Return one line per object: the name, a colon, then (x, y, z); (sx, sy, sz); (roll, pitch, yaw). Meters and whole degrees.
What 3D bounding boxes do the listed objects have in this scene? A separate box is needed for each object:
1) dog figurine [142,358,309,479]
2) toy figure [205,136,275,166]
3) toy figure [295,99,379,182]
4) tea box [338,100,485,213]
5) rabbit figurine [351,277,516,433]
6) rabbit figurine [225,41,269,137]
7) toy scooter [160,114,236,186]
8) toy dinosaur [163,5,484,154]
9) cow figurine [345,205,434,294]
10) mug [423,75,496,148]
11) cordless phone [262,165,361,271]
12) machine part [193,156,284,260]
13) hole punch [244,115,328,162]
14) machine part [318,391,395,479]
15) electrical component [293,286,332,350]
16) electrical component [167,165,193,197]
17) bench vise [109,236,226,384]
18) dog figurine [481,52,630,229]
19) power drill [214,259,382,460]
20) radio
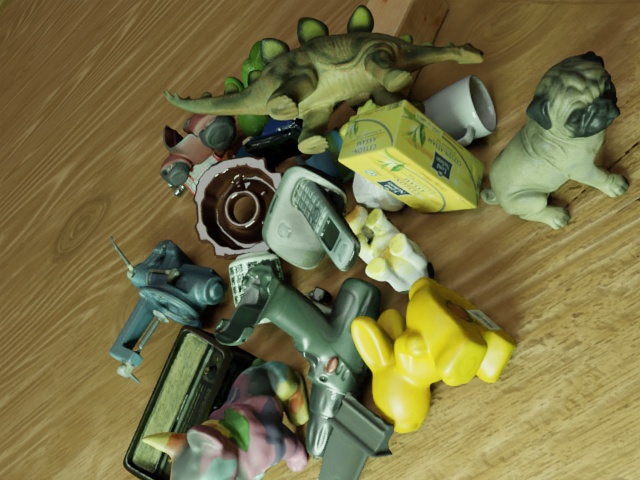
dog figurine: (-0.110, 0.228, 0.670); (0.109, 0.219, 0.191); (-16, 60, 26)
toy figure: (-0.140, -0.140, 0.975); (0.154, 0.057, 0.064); (-22, 72, 25)
toy figure: (0.054, -0.138, 0.817); (0.180, 0.082, 0.089); (-31, 87, 11)
tea box: (0.119, -0.098, 0.681); (0.098, 0.169, 0.068); (-5, 65, 52)
rabbit figurine: (0.109, 0.139, 0.622); (0.163, 0.122, 0.173); (37, 114, 31)
rabbit figurine: (-0.113, -0.271, 0.988); (0.159, 0.121, 0.170); (31, 103, 45)
toy scooter: (-0.247, -0.198, 1.035); (0.184, 0.075, 0.135); (-42, 49, 8)
toy dinosaur: (-0.015, -0.221, 0.751); (0.472, 0.104, 0.199); (-9, 51, 9)
cow figurine: (0.091, 0.011, 0.722); (0.068, 0.098, 0.167); (-50, 30, 10)
mug: (0.177, -0.158, 0.741); (0.107, 0.080, 0.109); (-17, 50, 40)
cordless phone: (-0.002, -0.002, 0.733); (0.146, 0.089, 0.184); (-65, 36, 30)
machine part: (-0.121, -0.049, 0.876); (0.180, 0.056, 0.179); (-1, 86, 15)
hole punch: (-0.054, -0.186, 0.863); (0.116, 0.142, 0.092); (-9, 80, 19)
machine part: (0.035, 0.257, 0.640); (0.084, 0.039, 0.138); (31, 108, 27)
electrical component: (-0.003, 0.113, 0.765); (0.078, 0.045, 0.102); (12, 77, 10)
electrical component: (-0.273, -0.136, 1.095); (0.094, 0.021, 0.063); (-51, 49, 4)
bench vise: (-0.281, 0.112, 0.905); (0.224, 0.128, 0.240); (14, 59, 23)
dog figurine: (0.240, -0.106, 0.595); (0.172, 0.190, 0.121); (-34, 52, 21)
power drill: (-0.021, 0.134, 0.662); (0.086, 0.207, 0.232); (-5, 57, 62)
radio: (-0.191, 0.256, 0.809); (0.131, 0.073, 0.229); (12, 76, 39)
